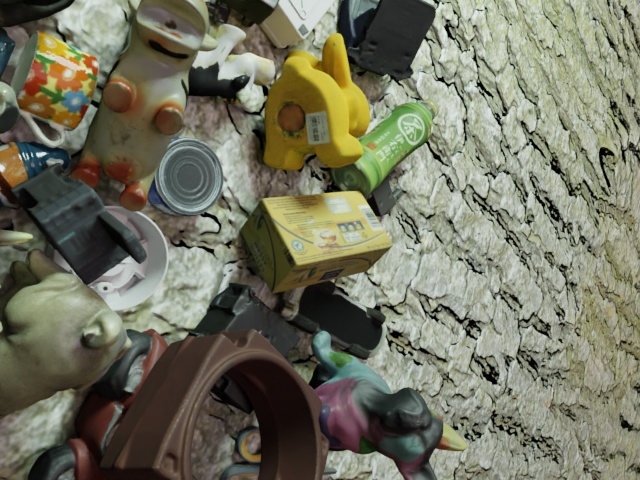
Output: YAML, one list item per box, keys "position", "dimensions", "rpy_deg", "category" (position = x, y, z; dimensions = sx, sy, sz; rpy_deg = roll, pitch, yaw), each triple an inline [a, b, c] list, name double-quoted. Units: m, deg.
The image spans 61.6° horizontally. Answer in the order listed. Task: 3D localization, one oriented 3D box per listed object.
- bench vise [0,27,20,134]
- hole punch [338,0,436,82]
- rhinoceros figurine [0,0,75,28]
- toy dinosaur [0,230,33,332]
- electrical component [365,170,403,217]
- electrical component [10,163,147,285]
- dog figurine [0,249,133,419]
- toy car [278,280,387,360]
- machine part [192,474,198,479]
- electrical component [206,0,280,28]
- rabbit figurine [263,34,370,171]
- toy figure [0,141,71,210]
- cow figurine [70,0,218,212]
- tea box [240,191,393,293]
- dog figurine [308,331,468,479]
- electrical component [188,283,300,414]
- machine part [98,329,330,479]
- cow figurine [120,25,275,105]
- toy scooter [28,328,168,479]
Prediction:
- position: [-0.308, -0.126, 0.307]
  dimensions: [0.129, 0.241, 0.223]
  rpy_deg: [-42, 96, 14]
  category: "bench vise"
- position: [0.083, -0.299, 0.762]
  dimensions: [0.142, 0.092, 0.115]
  rpy_deg: [-1, 124, -45]
  category: "hole punch"
- position: [-0.215, -0.218, 0.412]
  dimensions: [0.112, 0.190, 0.073]
  rpy_deg: [-14, 101, -27]
  category: "rhinoceros figurine"
- position: [-0.345, 0.095, 0.322]
  dimensions: [0.192, 0.131, 0.404]
  rpy_deg: [35, 92, -22]
  category: "toy dinosaur"
- position: [0.090, -0.067, 0.815]
  dimensions: [0.094, 0.021, 0.063]
  rpy_deg: [-39, 118, -34]
  category: "electrical component"
- position: [-0.188, -0.006, 0.428]
  dimensions: [0.048, 0.119, 0.074]
  rpy_deg: [-39, 141, -22]
  category: "electrical component"
- position: [-0.259, 0.113, 0.412]
  dimensions: [0.121, 0.172, 0.190]
  rpy_deg: [54, 51, -18]
  category: "dog figurine"
- position: [0.022, 0.107, 0.743]
  dimensions: [0.201, 0.056, 0.073]
  rpy_deg: [34, 76, -37]
  category: "toy car"
- position: [-0.176, 0.318, 0.535]
  dimensions: [0.179, 0.056, 0.179]
  rpy_deg: [-29, 136, -33]
  category: "machine part"
- position: [-0.090, -0.264, 0.588]
  dimensions: [0.078, 0.102, 0.045]
  rpy_deg: [30, 77, -30]
  category: "electrical component"
- position: [0.003, -0.169, 0.688]
  dimensions: [0.173, 0.122, 0.162]
  rpy_deg: [-20, 97, -56]
  category: "rabbit figurine"
- position: [-0.279, -0.038, 0.446]
  dimensions: [0.154, 0.064, 0.057]
  rpy_deg: [-51, 140, -33]
  category: "toy figure"
- position: [-0.153, -0.137, 0.485]
  dimensions: [0.085, 0.195, 0.127]
  rpy_deg: [20, 37, -23]
  category: "cow figurine"
- position: [-0.001, -0.002, 0.678]
  dimensions: [0.169, 0.068, 0.098]
  rpy_deg: [-8, 60, -41]
  category: "tea box"
- position: [0.056, 0.223, 0.641]
  dimensions: [0.108, 0.219, 0.191]
  rpy_deg: [-38, 145, -39]
  category: "dog figurine"
- position: [-0.089, 0.134, 0.640]
  dimensions: [0.115, 0.058, 0.134]
  rpy_deg: [-55, 125, -23]
  category: "electrical component"
- position: [-0.084, 0.202, 0.510]
  dimensions: [0.200, 0.087, 0.201]
  rpy_deg: [53, 40, -28]
  category: "machine part"
- position: [-0.125, -0.186, 0.577]
  dimensions: [0.167, 0.068, 0.098]
  rpy_deg: [20, 85, -38]
  category: "cow figurine"
- position: [-0.187, 0.187, 0.543]
  dimensions: [0.135, 0.075, 0.184]
  rpy_deg: [40, 69, -38]
  category: "toy scooter"
